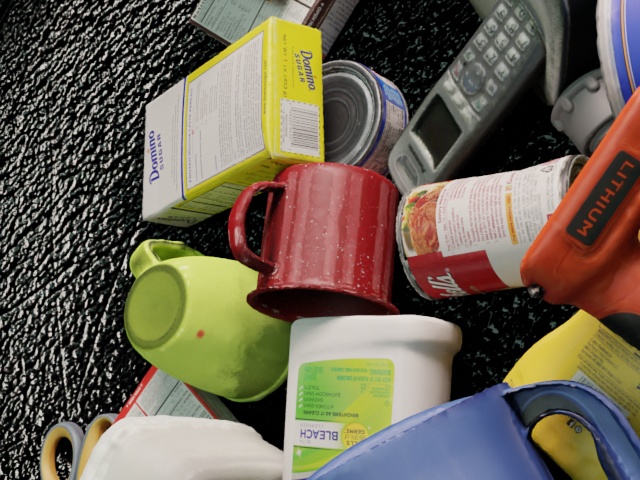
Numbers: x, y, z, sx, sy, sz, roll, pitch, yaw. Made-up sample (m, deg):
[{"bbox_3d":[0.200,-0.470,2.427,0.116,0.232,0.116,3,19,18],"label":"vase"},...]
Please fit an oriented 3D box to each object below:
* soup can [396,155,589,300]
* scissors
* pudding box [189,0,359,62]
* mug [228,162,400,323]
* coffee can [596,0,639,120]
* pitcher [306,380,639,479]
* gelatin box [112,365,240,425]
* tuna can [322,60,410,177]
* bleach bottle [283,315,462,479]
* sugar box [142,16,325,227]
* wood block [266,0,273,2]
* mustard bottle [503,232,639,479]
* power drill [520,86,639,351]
[{"bbox_3d":[0.103,-0.006,0.594,0.102,0.068,0.068,-11,70,34],"label":"soup can"},{"bbox_3d":[-0.189,0.221,0.783,0.096,0.016,0.202,14,85,41],"label":"scissors"},{"bbox_3d":[-0.032,-0.170,0.764,0.114,0.039,0.090,37,100,40],"label":"pudding box"},{"bbox_3d":[-0.004,0.001,0.647,0.093,0.117,0.081,-20,59,53],"label":"mug"},{"bbox_3d":[0.218,-0.099,0.511,0.141,0.102,0.103,-9,72,35],"label":"coffee can"},{"bbox_3d":[0.092,0.191,0.481,0.243,0.144,0.149,61,147,13],"label":"pitcher"},{"bbox_3d":[-0.097,0.133,0.730,0.089,0.030,0.073,41,101,37],"label":"gelatin box"},{"bbox_3d":[0.014,-0.074,0.703,0.086,0.033,0.086,-12,70,35],"label":"tuna can"},{"bbox_3d":[0.026,0.171,0.606,0.103,0.068,0.251,-5,77,33],"label":"bleach bottle"},{"bbox_3d":[-0.063,-0.073,0.722,0.177,0.048,0.093,-21,65,55],"label":"sugar box"},{"bbox_3d":[-0.019,-0.278,0.722,0.091,0.090,0.206,33,84,40],"label":"wood block"},{"bbox_3d":[0.181,0.037,0.527,0.096,0.058,0.192,44,104,32],"label":"mustard bottle"},{"bbox_3d":[0.197,0.013,0.458,0.188,0.057,0.184,36,100,11],"label":"power drill"}]
